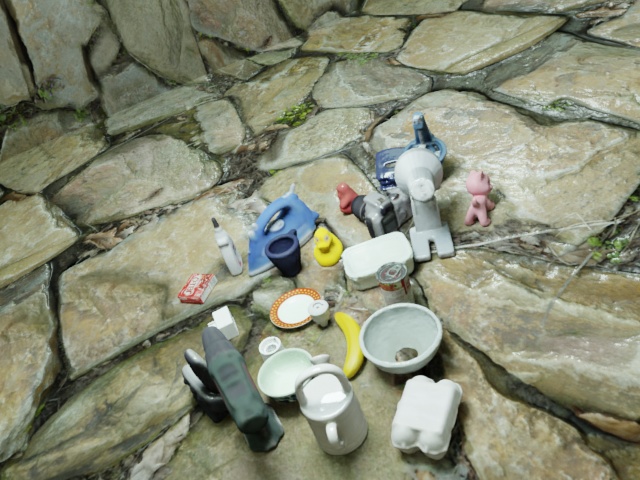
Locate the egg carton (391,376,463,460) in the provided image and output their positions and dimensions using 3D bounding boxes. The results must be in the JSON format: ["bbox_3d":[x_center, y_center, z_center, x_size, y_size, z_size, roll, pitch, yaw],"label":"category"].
[{"bbox_3d":[0.189,0.311,1.015,0.107,0.069,0.150,2,42,27],"label":"egg carton"}]

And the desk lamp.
[{"bbox_3d":[0.253,-0.093,1.382,0.117,0.214,0.203,-13,37,10],"label":"desk lamp"}]

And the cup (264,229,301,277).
[{"bbox_3d":[-0.080,0.037,1.472,0.091,0.095,0.118,3,42,28],"label":"cup"}]

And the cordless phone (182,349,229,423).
[{"bbox_3d":[-0.236,0.268,1.171,0.094,0.185,0.147,-39,40,-24],"label":"cordless phone"}]

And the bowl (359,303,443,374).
[{"bbox_3d":[0.166,0.210,1.151,0.167,0.075,0.167,-13,37,10],"label":"bowl"}]

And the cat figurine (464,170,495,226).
[{"bbox_3d":[0.394,-0.116,1.427,0.067,0.118,0.128,0,41,26],"label":"cat figurine"}]

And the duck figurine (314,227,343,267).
[{"bbox_3d":[0.014,0.005,1.476,0.077,0.086,0.104,-11,37,12],"label":"duck figurine"}]

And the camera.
[{"bbox_3d":[0.155,-0.090,1.520,0.143,0.101,0.136,-36,39,-21],"label":"camera"}]

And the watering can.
[{"bbox_3d":[0.012,0.285,1.026,0.101,0.194,0.172,-30,37,-13],"label":"watering can"}]

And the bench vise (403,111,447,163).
[{"bbox_3d":[0.277,-0.274,1.599,0.121,0.220,0.207,-19,36,2],"label":"bench vise"}]

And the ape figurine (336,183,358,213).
[{"bbox_3d":[0.073,-0.122,1.607,0.076,0.092,0.078,3,42,28],"label":"ape figurine"}]

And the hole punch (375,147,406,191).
[{"bbox_3d":[0.216,-0.206,1.649,0.108,0.091,0.101,-8,38,16],"label":"hole punch"}]

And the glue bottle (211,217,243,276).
[{"bbox_3d":[-0.251,0.010,1.520,0.037,0.173,0.078,-20,36,0],"label":"glue bottle"}]

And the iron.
[{"bbox_3d":[-0.123,-0.032,1.541,0.118,0.142,0.259,17,50,39],"label":"iron"}]

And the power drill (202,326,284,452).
[{"bbox_3d":[-0.146,0.293,1.077,0.076,0.209,0.228,-29,37,-12],"label":"power drill"}]
